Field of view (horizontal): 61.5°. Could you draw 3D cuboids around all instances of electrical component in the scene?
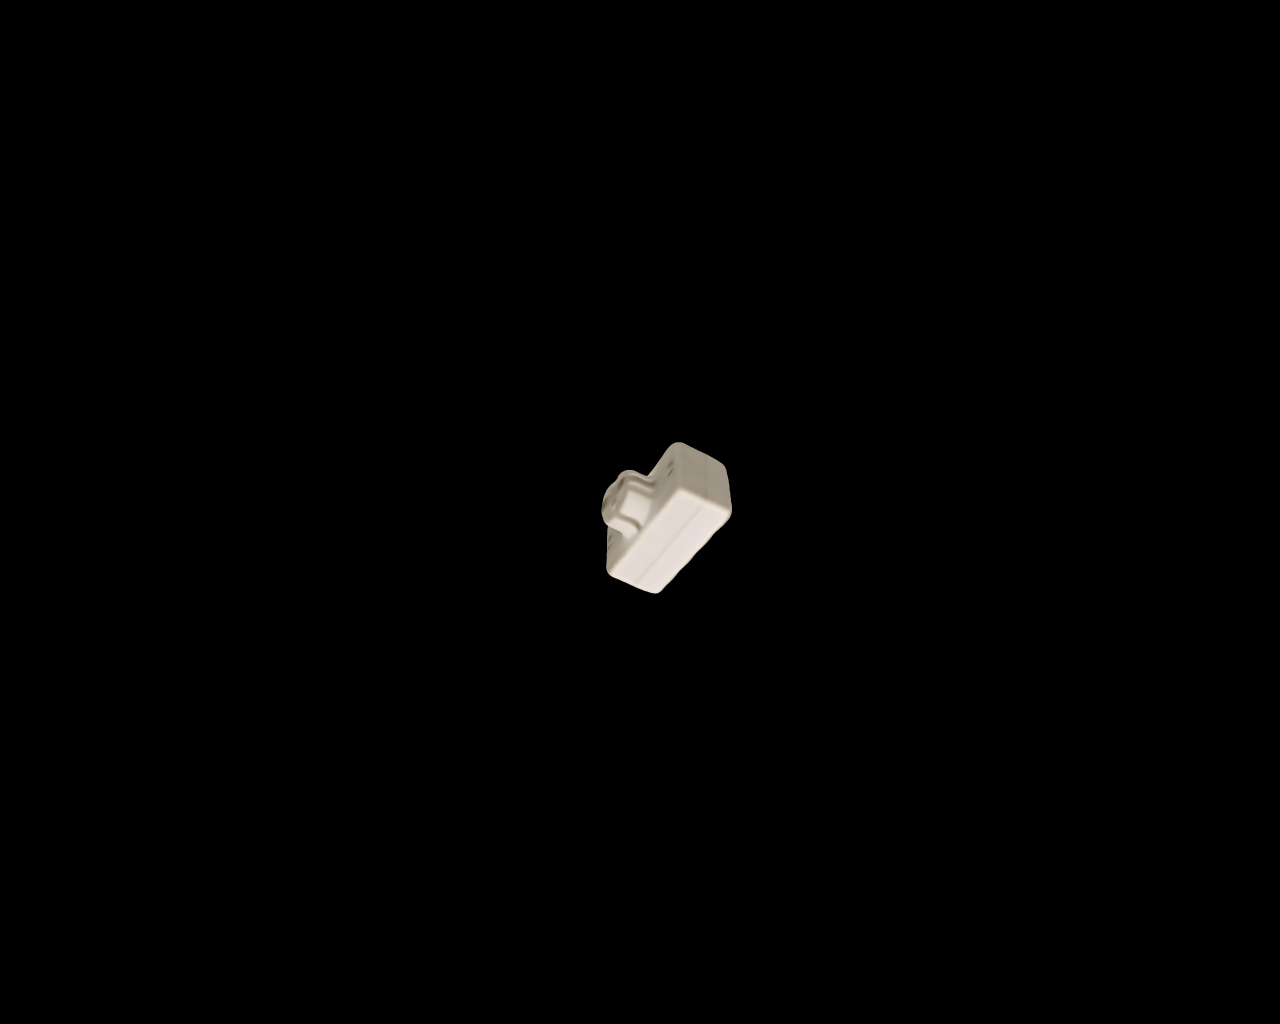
[{"bbox_3d":[0.001,-0.003,0.650,0.076,0.047,0.083,25,-54,-20],"label":"electrical component"}]
